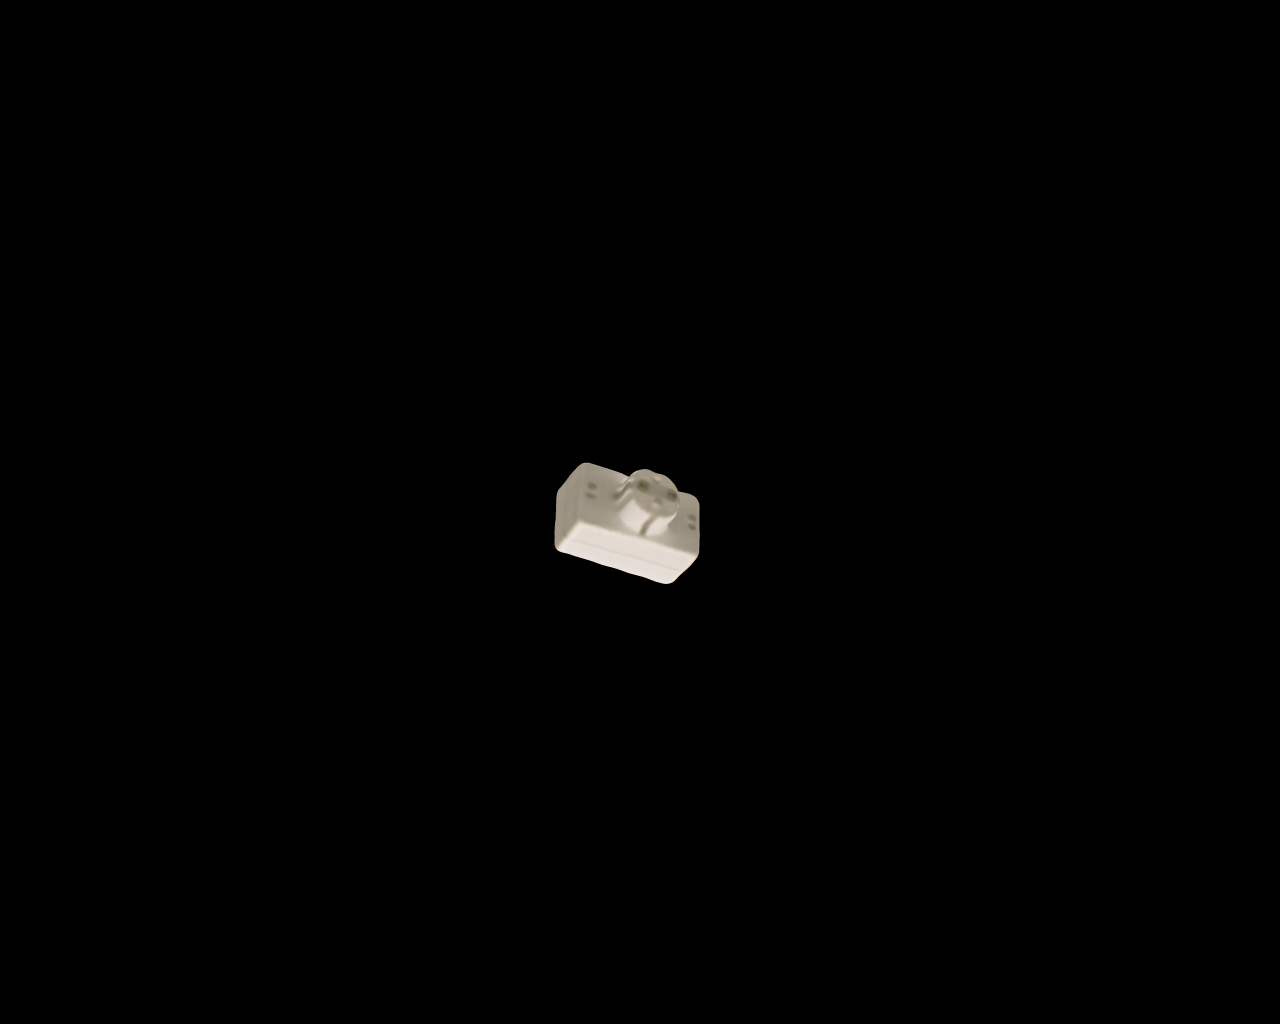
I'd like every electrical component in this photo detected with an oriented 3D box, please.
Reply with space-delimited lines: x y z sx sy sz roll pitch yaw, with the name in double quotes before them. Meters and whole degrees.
"electrical component" 0.001 -0.003 0.650 0.083 0.047 0.075 17 -40 -22
